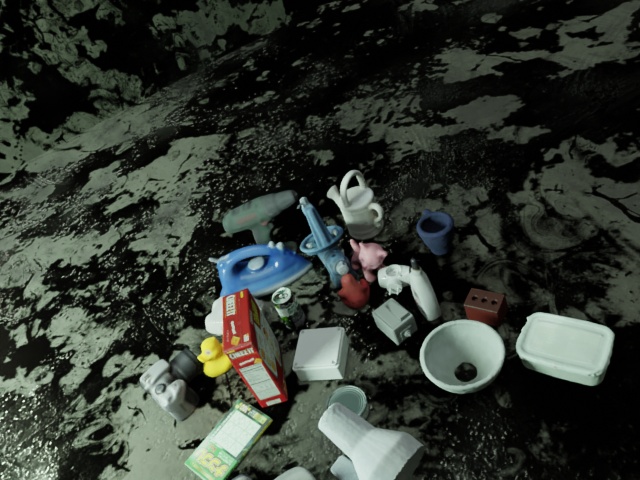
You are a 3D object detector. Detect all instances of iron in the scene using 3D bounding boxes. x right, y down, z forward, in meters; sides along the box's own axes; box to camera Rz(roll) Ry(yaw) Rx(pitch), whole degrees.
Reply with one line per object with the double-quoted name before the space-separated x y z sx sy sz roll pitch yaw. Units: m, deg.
"iron" -0.161 0.062 1.527 0.258 0.142 0.118 -19 39 5

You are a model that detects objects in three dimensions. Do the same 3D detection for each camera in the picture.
"camera" -0.338 0.325 1.346 0.142 0.101 0.137 22 57 41

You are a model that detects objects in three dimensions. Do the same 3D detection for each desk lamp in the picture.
"desk lamp" 0.086 0.379 0.989 0.202 0.214 0.118 23 57 41

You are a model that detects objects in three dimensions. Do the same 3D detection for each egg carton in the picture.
"egg carton" -0.217 0.197 1.457 0.150 0.070 0.107 -3 43 23

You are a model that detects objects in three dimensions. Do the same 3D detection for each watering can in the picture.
"watering can" 0.094 -0.102 1.547 0.172 0.194 0.101 0 44 26

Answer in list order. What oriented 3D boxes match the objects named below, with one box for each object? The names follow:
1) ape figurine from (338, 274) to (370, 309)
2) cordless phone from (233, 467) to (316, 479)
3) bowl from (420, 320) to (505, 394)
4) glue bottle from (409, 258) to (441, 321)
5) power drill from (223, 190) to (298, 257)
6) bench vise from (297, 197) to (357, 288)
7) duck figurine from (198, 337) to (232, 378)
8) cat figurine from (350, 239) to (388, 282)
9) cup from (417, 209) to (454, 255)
"ape figurine" 0.078 0.117 1.387 0.077 0.092 0.076 -15 40 9
"cordless phone" -0.078 0.452 1.008 0.148 0.185 0.093 -35 40 -14
"bowl" 0.290 0.246 1.152 0.167 0.075 0.167 -13 40 12
"glue bottle" 0.224 0.101 1.270 0.037 0.173 0.078 -28 39 -6
"power drill" -0.139 -0.035 1.572 0.229 0.209 0.075 -12 40 13
"bench vise" 0.022 -0.002 1.448 0.122 0.220 0.206 -40 42 -20
"duck figurine" -0.249 0.268 1.380 0.077 0.086 0.105 23 58 42
"cat figurine" 0.119 0.038 1.437 0.067 0.118 0.127 -36 41 -15
"cup" 0.290 -0.017 1.434 0.091 0.095 0.117 -23 39 1
